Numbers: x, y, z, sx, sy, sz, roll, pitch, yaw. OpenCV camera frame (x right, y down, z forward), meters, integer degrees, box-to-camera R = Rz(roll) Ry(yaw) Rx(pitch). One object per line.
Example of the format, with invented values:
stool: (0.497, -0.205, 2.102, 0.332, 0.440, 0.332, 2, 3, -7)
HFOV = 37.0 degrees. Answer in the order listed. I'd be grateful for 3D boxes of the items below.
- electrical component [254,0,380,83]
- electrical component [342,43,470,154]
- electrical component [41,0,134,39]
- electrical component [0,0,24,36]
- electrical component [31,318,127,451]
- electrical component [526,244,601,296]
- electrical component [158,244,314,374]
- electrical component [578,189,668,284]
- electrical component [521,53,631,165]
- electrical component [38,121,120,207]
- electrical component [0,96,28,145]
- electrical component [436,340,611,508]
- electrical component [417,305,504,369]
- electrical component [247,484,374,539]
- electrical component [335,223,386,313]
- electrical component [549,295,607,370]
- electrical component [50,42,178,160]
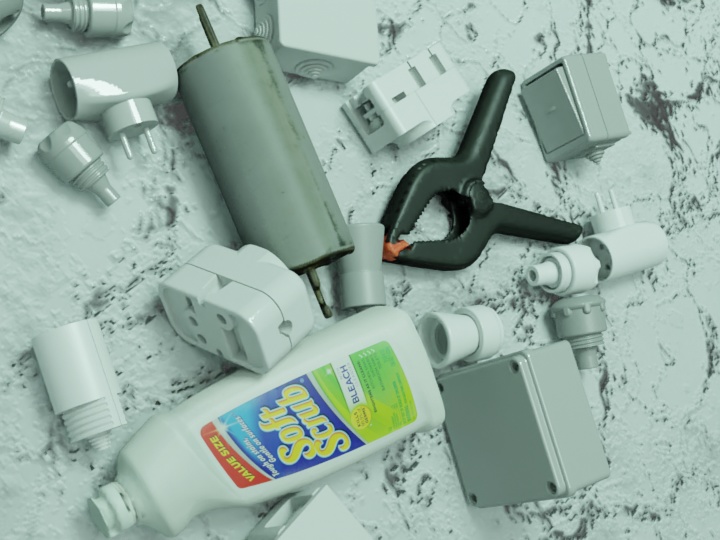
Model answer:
electrical component: (-0.036, -0.200, 0.852, 0.100, 0.048, 0.099, 5, 73, -30)
electrical component: (0.040, -0.137, 0.879, 0.089, 0.050, 0.055, -36, 95, -34)
electrical component: (-0.194, -0.181, 0.760, 0.061, 0.035, 0.035, -7, 79, -30)
electrical component: (-0.260, -0.185, 0.715, 0.062, 0.048, 0.048, 47, 57, -3)
electrical component: (-0.176, 0.076, 0.686, 0.043, 0.043, 0.081, -16, 84, -34)
electrical component: (0.171, 0.001, 0.921, 0.062, 0.043, 0.043, -8, 80, -32)
electrical component: (-0.081, 0.022, 0.729, 0.059, 0.095, 0.053, -43, 136, -33)
electrical component: (0.230, -0.034, 0.965, 0.077, 0.043, 0.079, -14, 87, -35)
electrical component: (0.193, -0.139, 0.966, 0.061, 0.062, 0.096, -12, 82, -33)
electrical component: (-0.187, -0.069, 0.729, 0.061, 0.035, 0.035, 50, 57, -12)
electrical component: (-0.248, -0.100, 0.696, 0.062, 0.043, 0.043, 20, 66, -26)
electrical component: (0.121, 0.118, 0.816, 0.056, 0.109, 0.108, -12, 82, -36)
electrical component: (0.079, 0.052, 0.849, 0.055, 0.045, 0.045, -7, 79, -33)
electrical component: (-0.055, 0.226, 0.703, 0.089, 0.062, 0.150, 51, 57, -8)
electrical component: (0.000, 0.000, 0.819, 0.044, 0.044, 0.065, -1, 80, -32)
electrical component: (0.190, 0.053, 0.917, 0.048, 0.048, 0.062, -7, 86, -33)
electrical component: (-0.165, -0.116, 0.751, 0.077, 0.043, 0.079, -19, 86, -34)
